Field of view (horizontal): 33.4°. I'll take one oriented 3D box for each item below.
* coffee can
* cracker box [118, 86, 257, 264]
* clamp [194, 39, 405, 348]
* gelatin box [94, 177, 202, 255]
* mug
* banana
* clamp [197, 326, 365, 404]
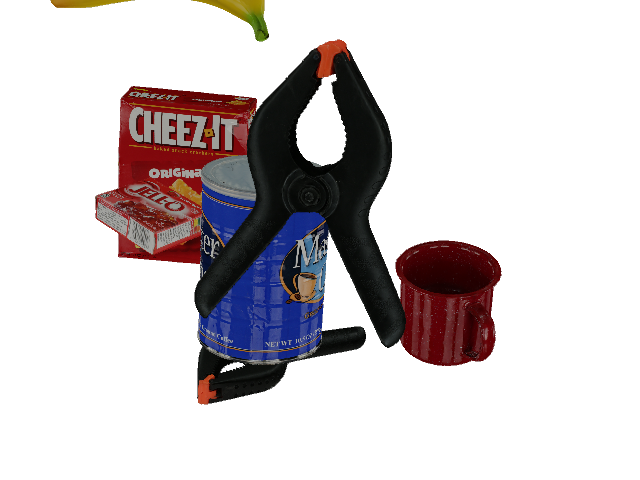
[{"bbox_3d":[-0.045,0.013,0.846,0.103,0.140,0.103,3,20,-1],"label":"coffee can"},{"bbox_3d":[-0.171,-0.078,1.357,0.164,0.214,0.072,6,22,2],"label":"cracker box"},{"bbox_3d":[-0.014,-0.023,0.588,0.120,0.171,0.039,-1,12,2],"label":"clamp"},{"bbox_3d":[-0.166,-0.026,1.049,0.089,0.030,0.073,30,35,31],"label":"gelatin box"},{"bbox_3d":[0.118,0.063,0.949,0.093,0.081,0.117,-16,34,-24],"label":"mug"},{"bbox_3d":[-0.127,-0.210,0.884,0.198,0.069,0.037,11,-41,16],"label":"banana"},{"bbox_3d":[-0.056,0.119,1.147,0.165,0.036,0.209,14,28,20],"label":"clamp"}]
